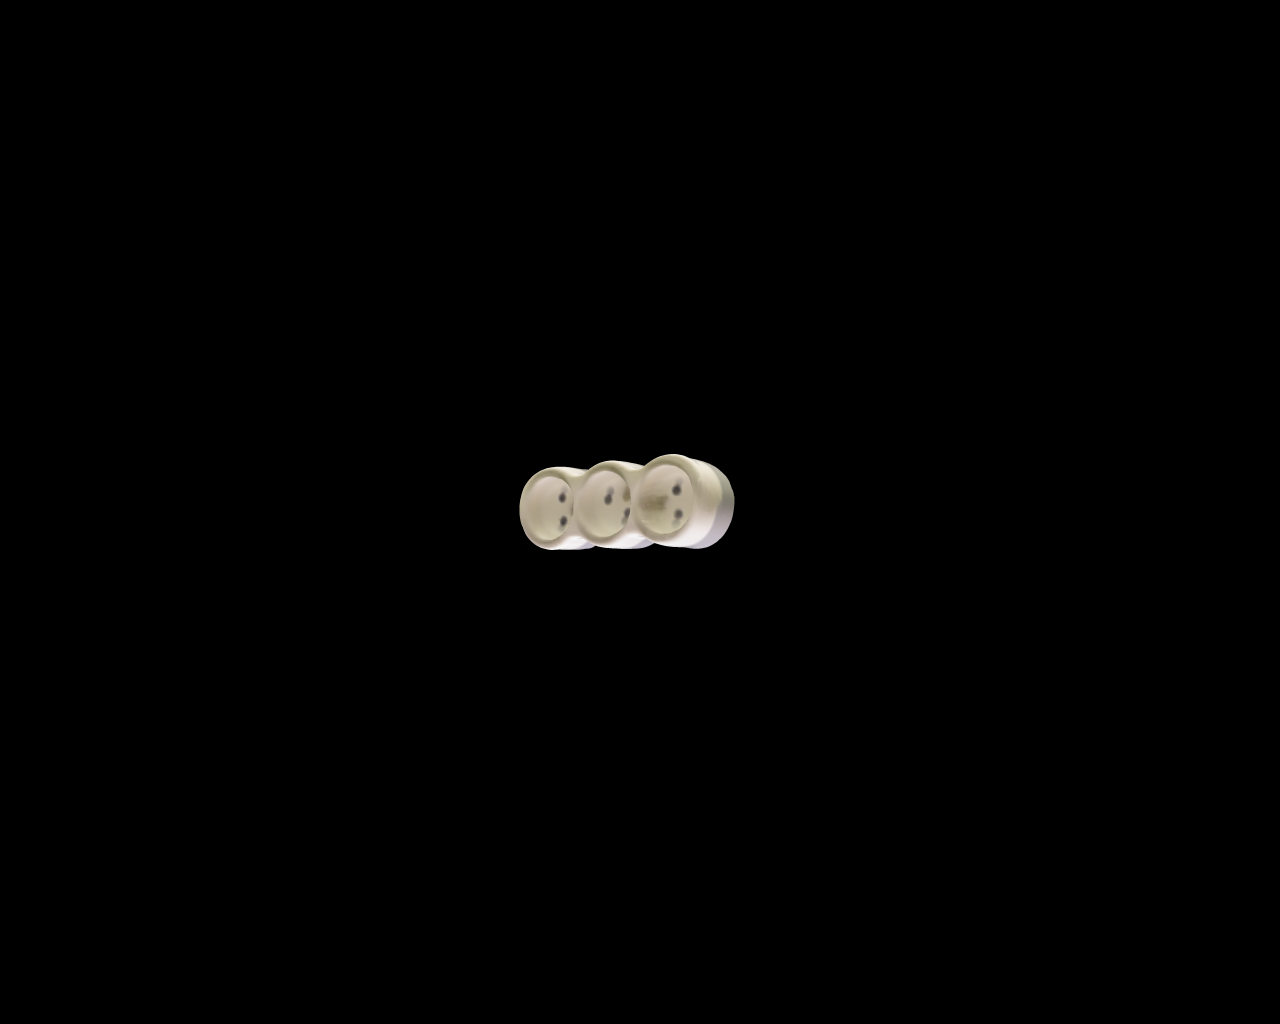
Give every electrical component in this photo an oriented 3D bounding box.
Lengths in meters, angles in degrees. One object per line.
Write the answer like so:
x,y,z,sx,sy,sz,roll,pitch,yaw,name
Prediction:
0.001,-0.003,0.650,0.138,0.052,0.074,-3,-5,37,electrical component
